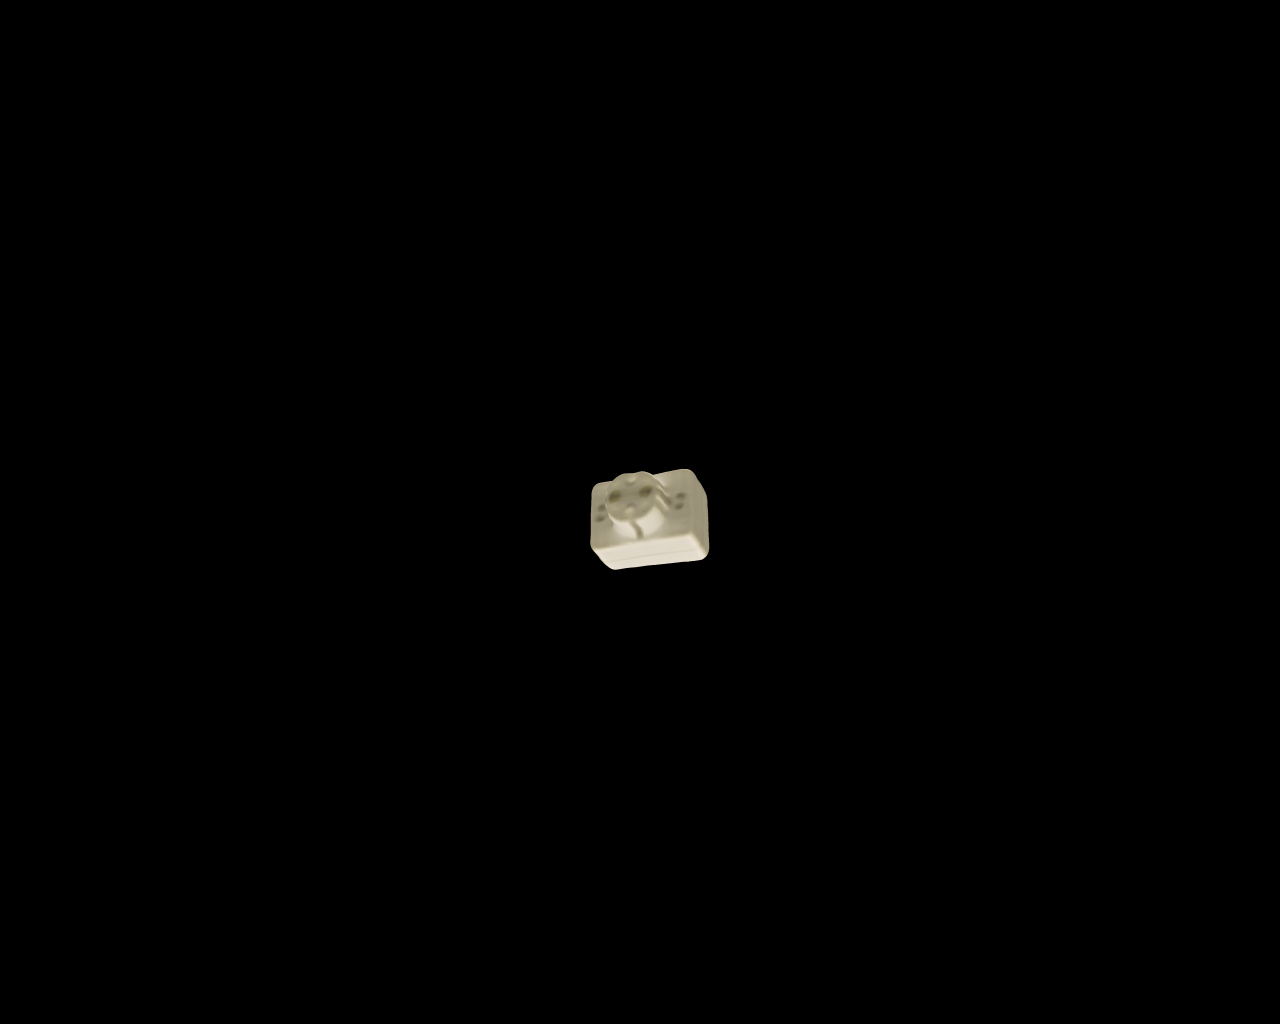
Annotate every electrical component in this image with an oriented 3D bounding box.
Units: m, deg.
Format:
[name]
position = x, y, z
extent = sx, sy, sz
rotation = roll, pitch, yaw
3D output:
[electrical component]
position = 0.001, -0.003, 0.650
extent = 0.066, 0.047, 0.076
rotation = -8, -28, 16
